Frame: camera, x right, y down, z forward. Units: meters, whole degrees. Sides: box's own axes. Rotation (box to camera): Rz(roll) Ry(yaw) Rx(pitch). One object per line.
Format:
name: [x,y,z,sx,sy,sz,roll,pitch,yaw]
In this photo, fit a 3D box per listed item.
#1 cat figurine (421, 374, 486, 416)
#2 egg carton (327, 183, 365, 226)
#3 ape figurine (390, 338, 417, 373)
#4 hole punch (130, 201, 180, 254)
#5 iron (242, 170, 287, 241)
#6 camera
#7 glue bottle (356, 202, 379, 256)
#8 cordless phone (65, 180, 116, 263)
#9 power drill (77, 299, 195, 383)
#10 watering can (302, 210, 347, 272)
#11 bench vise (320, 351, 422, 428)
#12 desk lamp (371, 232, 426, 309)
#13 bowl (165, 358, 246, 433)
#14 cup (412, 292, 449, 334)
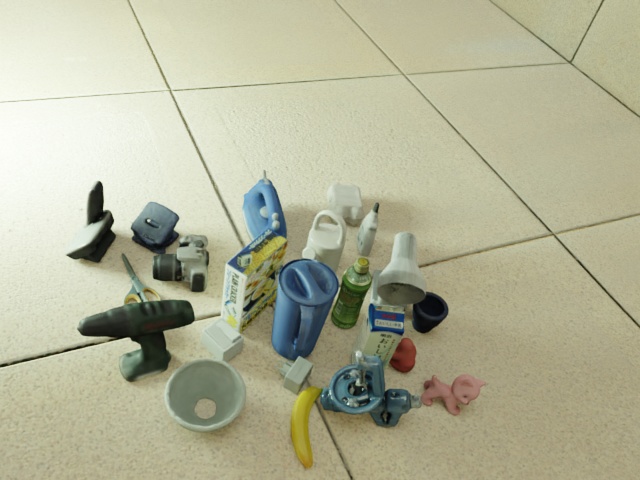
cat figurine: [0.310,0.341,1.317,0.127,0.118,0.067,17,44,2]
egg carton: [0.076,-0.111,1.740,0.107,0.069,0.150,3,45,-12]
ape figurine: [0.203,0.269,1.378,0.078,0.092,0.076,-3,47,-17]
hole punch: [-0.433,-0.033,1.511,0.108,0.091,0.101,26,45,12]
iron: [-0.139,-0.069,1.589,0.119,0.141,0.257,-5,47,-19]
camera: [-0.350,0.050,1.444,0.137,0.101,0.143,0,46,-14]
glue bottle: [0.141,-0.039,1.610,0.037,0.173,0.078,4,45,-11]
cordless phone: [-0.574,-0.048,1.422,0.094,0.185,0.147,11,44,-3]
power drill: [-0.379,0.206,1.203,0.230,0.208,0.075,-16,52,-28]
watering can: [0.016,0.006,1.517,0.101,0.194,0.173,15,44,1]
bench vise: [0.118,0.306,1.227,0.208,0.220,0.121,-1,46,-16]
desk lamp: [0.196,0.097,1.461,0.118,0.213,0.203,11,44,-3]
bowl: [-0.241,0.338,1.204,0.167,0.075,0.167,8,45,-7]
cup: [0.265,0.186,1.475,0.092,0.095,0.117,-21,54,-31]
